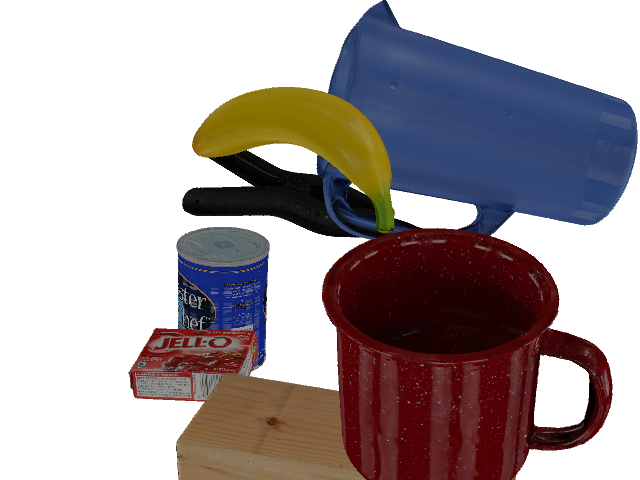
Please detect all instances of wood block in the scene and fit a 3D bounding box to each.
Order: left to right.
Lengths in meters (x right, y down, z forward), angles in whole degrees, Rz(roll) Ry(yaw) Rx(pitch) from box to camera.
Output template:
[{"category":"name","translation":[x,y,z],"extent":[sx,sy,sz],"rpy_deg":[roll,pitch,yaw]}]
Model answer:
[{"category":"wood block","translation":[0.020,0.160,0.701],"extent":[0.206,0.090,0.090],"rpy_deg":[8,27,16]}]

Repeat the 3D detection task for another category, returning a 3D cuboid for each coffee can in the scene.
[{"category":"coffee can","translation":[-0.110,0.067,1.201],"extent":[0.103,0.140,0.103],"rpy_deg":[2,22,-1]}]

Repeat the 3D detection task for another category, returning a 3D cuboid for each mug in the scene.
[{"category":"mug","translation":[0.060,0.055,0.437],"extent":[0.117,0.081,0.093],"rpy_deg":[9,33,18]}]

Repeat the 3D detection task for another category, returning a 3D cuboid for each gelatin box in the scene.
[{"category":"gelatin box","translation":[-0.101,0.099,0.862],"extent":[0.089,0.030,0.073],"rpy_deg":[1,22,8]}]

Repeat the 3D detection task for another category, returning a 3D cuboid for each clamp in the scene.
[{"category":"clamp","translation":[-0.033,-0.040,1.025],"extent":[0.210,0.036,0.164],"rpy_deg":[18,26,-2]}]

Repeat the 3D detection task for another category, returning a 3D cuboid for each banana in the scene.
[{"category":"banana","translation":[-0.019,-0.066,0.691],"extent":[0.037,0.069,0.198],"rpy_deg":[17,6,-45]}]

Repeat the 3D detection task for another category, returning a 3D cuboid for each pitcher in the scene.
[{"category":"pitcher","translation":[0.121,-0.079,0.863],"extent":[0.242,0.149,0.145],"rpy_deg":[13,41,-7]}]
